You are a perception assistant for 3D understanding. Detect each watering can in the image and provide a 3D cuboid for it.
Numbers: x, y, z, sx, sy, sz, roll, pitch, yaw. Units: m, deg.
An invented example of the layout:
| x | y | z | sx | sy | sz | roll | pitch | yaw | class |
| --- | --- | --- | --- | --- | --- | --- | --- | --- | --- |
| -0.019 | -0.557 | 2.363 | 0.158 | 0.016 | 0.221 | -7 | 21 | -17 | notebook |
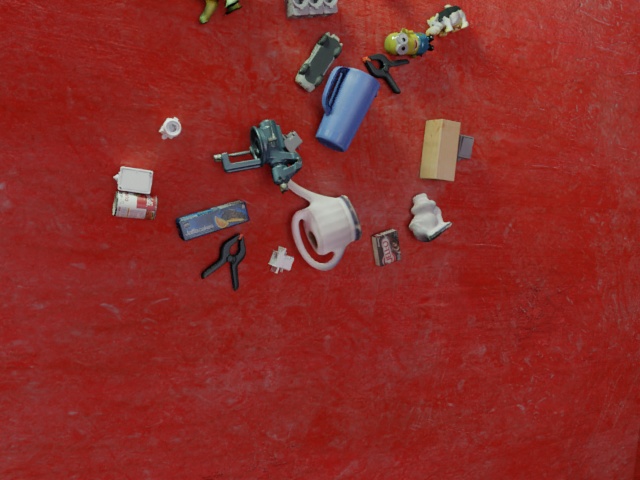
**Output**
| x | y | z | sx | sy | sz | roll | pitch | yaw | class |
| --- | --- | --- | --- | --- | --- | --- | --- | --- | --- |
| 0.005 | -0.082 | 1.621 | 0.226 | 0.103 | 0.346 | -21 | 96 | -24 | watering can |

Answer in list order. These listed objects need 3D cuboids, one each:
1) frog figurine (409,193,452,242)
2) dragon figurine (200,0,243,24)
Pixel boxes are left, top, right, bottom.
| x | y | z | sx | sy | sz | roll | pitch | yaw | class |
| --- | --- | --- | --- | --- | --- | --- | --- | --- | --- |
| 0.369 | -0.077 | 1.826 | 0.138 | 0.121 | 0.161 | -34 | 75 | -11 | frog figurine |
| -0.277 | -0.747 | 1.406 | 0.416 | 0.121 | 0.241 | -39 | 104 | -28 | dragon figurine |
